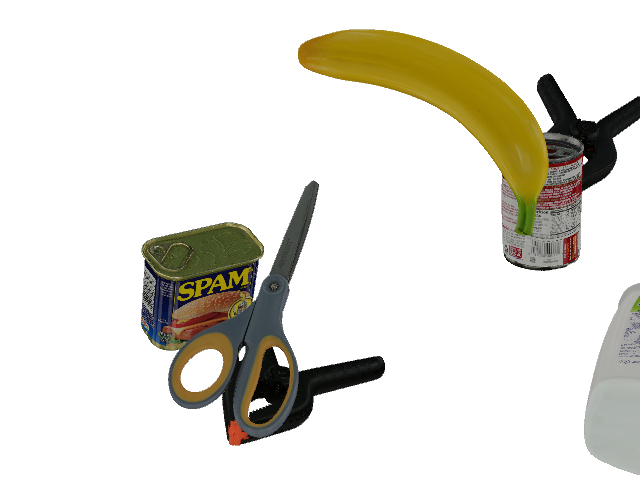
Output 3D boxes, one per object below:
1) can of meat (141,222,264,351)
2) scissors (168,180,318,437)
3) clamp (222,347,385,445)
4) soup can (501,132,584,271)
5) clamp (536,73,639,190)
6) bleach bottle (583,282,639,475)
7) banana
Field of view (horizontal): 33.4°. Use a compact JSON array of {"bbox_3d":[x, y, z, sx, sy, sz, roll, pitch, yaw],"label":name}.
[{"bbox_3d":[-0.104,0.040,0.922,0.101,0.084,0.057,-14,41,-30],"label":"can of meat"},{"bbox_3d":[-0.051,0.041,0.739,0.096,0.201,0.016,-2,-34,6],"label":"scissors"},{"bbox_3d":[-0.031,0.152,1.117,0.165,0.036,0.209,12,26,14],"label":"clamp"},{"bbox_3d":[0.190,-0.033,0.914,0.068,0.102,0.068,-4,24,2],"label":"soup can"},{"bbox_3d":[0.273,-0.117,1.148,0.120,0.039,0.171,19,48,19],"label":"clamp"},{"bbox_3d":[0.252,0.079,0.748,0.103,0.068,0.250,11,21,20],"label":"bleach bottle"},{"bbox_3d":[0.075,-0.089,0.680,0.198,0.069,0.037,40,-2,17],"label":"banana"}]
